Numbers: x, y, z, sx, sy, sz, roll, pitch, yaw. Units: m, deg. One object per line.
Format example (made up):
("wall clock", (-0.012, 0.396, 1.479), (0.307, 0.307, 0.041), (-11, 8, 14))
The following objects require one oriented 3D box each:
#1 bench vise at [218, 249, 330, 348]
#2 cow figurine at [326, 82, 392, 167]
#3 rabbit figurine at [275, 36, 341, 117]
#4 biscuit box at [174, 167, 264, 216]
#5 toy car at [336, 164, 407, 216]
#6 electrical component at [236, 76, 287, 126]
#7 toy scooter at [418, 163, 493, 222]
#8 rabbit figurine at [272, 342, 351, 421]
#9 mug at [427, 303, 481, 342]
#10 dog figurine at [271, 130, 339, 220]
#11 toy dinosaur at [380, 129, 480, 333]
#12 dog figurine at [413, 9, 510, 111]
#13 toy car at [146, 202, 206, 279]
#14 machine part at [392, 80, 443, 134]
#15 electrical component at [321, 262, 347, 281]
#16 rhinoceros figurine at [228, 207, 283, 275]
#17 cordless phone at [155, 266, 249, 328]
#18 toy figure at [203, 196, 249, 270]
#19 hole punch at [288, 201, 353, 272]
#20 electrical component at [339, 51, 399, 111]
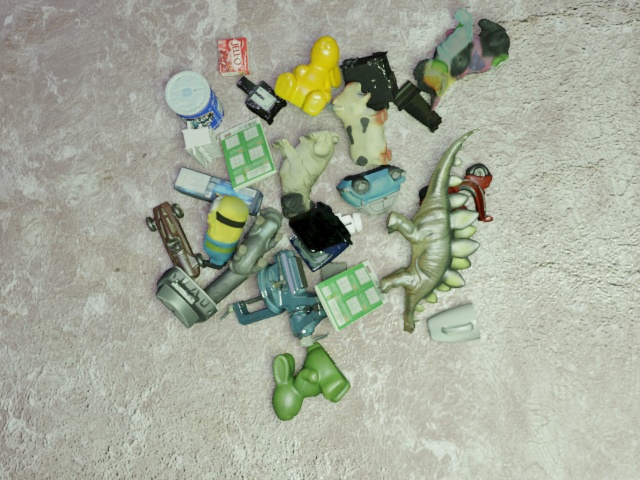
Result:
("bench vise", (-0.101, 0.147, 1.213), (0.241, 0.129, 0.223), (-20, 91, 22))
("cow figurine", (0.091, -0.265, 1.238), (0.127, 0.085, 0.194), (-6, 112, 16))
("rabbit figurine", (-0.002, -0.381, 1.242), (0.122, 0.162, 0.173), (30, 110, 14))
("biscuit box", (-0.238, -0.114, 1.275), (0.203, 0.063, 0.059), (18, 84, 5))
("toy car", (0.124, -0.110, 1.240), (0.162, 0.109, 0.102), (-18, 105, -10))
("electrical component", (-0.147, -0.343, 1.304), (0.119, 0.047, 0.075), (35, 86, 7))
("toy scooter", (0.325, -0.086, 1.231), (0.184, 0.075, 0.135), (-23, 83, -4))
("rabbit figurine", (-0.041, 0.315, 1.181), (0.170, 0.121, 0.159), (-38, 76, -4))
("mug", (0.294, 0.192, 1.186), (0.107, 0.109, 0.080), (-14, 96, 14))
("dog figurine", (-0.022, -0.151, 1.259), (0.172, 0.121, 0.190), (-14, 98, 3))
("toy dinosaur", (0.243, -0.011, 1.174), (0.199, 0.105, 0.470), (8, 104, 8))
("dog figurine", (0.322, -0.396, 1.236), (0.192, 0.108, 0.219), (23, 79, -2))
("toy car", (-0.344, 0.004, 1.275), (0.089, 0.053, 0.202), (-26, 83, 4))
("machine part", (0.235, -0.314, 1.281), (0.084, 0.039, 0.139), (-40, 81, -7))
("electrical component", (0.027, 0.082, 1.243), (0.078, 0.045, 0.102), (2, 83, 6))
("rhinoceros figurine", (-0.136, 0.001, 1.215), (0.073, 0.112, 0.190), (32, 55, -9))
("cordless phone", (-0.265, 0.095, 1.217), (0.184, 0.089, 0.146), (-40, 102, 4))
("toy figure", (-0.217, -0.018, 1.228), (0.089, 0.082, 0.180), (8, 115, -13))
("hole punch", (-0.002, -0.004, 1.212), (0.116, 0.092, 0.142), (-23, 55, -23))
("electrical component", (0.118, -0.359, 1.248), (0.115, 0.058, 0.134), (-3, 126, 31))
